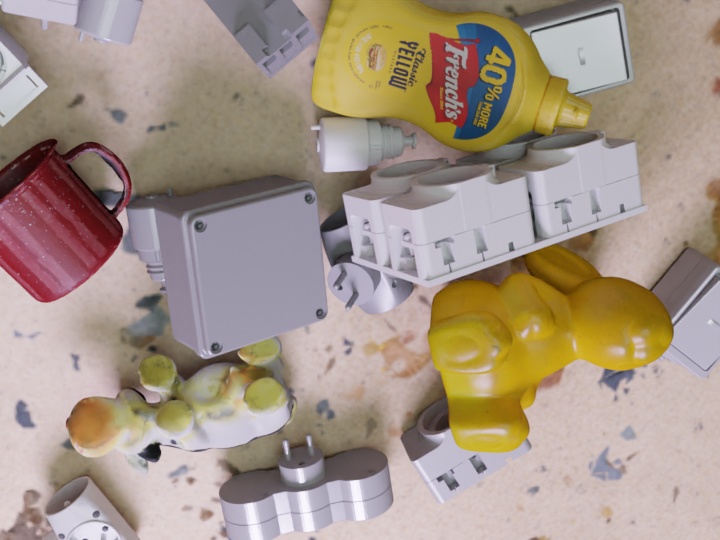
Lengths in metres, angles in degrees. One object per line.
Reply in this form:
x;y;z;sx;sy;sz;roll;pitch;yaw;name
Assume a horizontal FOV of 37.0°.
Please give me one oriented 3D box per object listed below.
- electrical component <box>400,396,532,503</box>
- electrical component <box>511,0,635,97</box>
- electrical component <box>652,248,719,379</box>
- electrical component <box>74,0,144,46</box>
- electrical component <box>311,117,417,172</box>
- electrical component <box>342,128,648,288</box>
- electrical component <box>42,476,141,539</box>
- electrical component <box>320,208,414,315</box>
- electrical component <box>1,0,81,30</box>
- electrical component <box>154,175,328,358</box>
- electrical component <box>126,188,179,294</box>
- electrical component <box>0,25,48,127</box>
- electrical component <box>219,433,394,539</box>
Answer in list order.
0.084;0.137;0.880;0.089;0.050;0.055;-31;110;1;electrical component
0.146;-0.158;0.790;0.096;0.061;0.061;-16;110;-5;electrical component
0.271;0.041;0.876;0.062;0.061;0.096;36;98;-18;electrical component
-0.168;-0.190;0.735;0.040;0.040;0.078;16;104;-15;electrical component
0.003;-0.094;0.796;0.078;0.040;0.040;-4;108;-9;electrical component
0.094;-0.052;0.763;0.186;0.105;0.060;-18;108;-25;electrical component
-0.225;0.216;0.854;0.079;0.044;0.077;-32;110;2;electrical component
0.000;0.000;0.808;0.044;0.079;0.077;-16;114;31;electrical component
-0.207;-0.194;0.715;0.047;0.083;0.075;9;144;-13;electrical component
-0.084;-0.005;0.782;0.109;0.056;0.108;-17;112;-33;electrical component
-0.148;-0.021;0.793;0.040;0.040;0.078;-9;109;-7;electrical component
-0.253;-0.142;0.723;0.042;0.063;0.081;-40;110;3;electrical component
-0.045;0.166;0.865;0.138;0.052;0.073;-11;109;-7;electrical component
